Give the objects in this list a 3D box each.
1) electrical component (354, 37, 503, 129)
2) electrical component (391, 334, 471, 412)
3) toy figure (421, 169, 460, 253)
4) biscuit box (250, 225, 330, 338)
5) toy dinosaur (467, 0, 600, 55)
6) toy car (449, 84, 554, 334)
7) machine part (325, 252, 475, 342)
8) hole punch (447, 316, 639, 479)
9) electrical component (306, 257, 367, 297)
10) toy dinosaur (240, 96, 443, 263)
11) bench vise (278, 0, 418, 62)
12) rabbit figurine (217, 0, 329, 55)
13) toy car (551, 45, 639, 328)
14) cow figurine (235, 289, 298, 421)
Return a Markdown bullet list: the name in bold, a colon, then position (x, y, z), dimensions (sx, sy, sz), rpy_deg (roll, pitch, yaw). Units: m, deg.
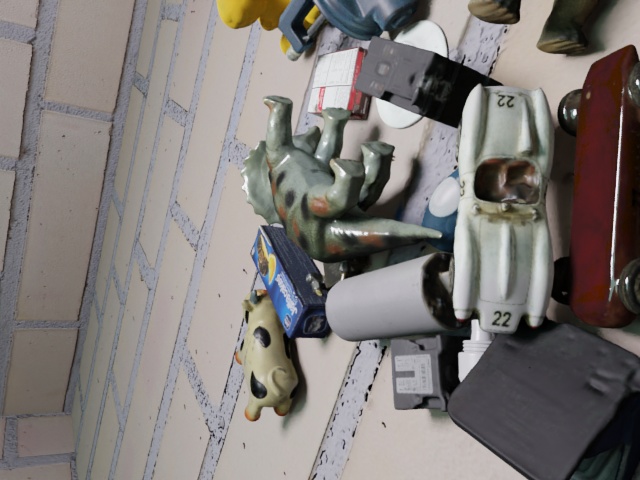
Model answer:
- **electrical component**: position (0.105, -0.156, 0.543), dimensions (0.134, 0.115, 0.058), rpy_deg (45, 117, 54)
- **electrical component**: position (0.101, 0.136, 0.554), dimensions (0.119, 0.048, 0.075), rpy_deg (-16, 69, 56)
- **toy figure**: position (0.151, -0.058, 0.505), dimensions (0.064, 0.058, 0.154), rpy_deg (40, 120, 24)
- **biscuit box**: position (-0.043, 0.057, 0.797), dimensions (0.203, 0.063, 0.059), rpy_deg (57, 132, 48)
- **toy dinosaur**: position (0.203, -0.256, 0.421), dimensions (0.472, 0.105, 0.198), rpy_deg (17, 91, 50)
- **toy car**: position (0.144, -0.028, 0.426), dimensions (0.056, 0.074, 0.201), rpy_deg (77, -162, -76)
- **machine part**: position (0.081, 0.066, 0.574), dimensions (0.243, 0.079, 0.079), rpy_deg (-22, 65, 55)
- **hole punch**: position (0.180, 0.127, 0.404), dimensions (0.116, 0.092, 0.142), rpy_deg (-51, 29, -7)
- **electrical component**: position (0.023, 0.033, 0.708), dimensions (0.102, 0.045, 0.078), rpy_deg (-32, 58, 53)
- **toy dinosaur**: position (0.000, -0.049, 0.659), dimensions (0.405, 0.131, 0.192), rpy_deg (-119, 33, -49)
- **bench vise**: position (0.010, -0.330, 0.686), dimensions (0.223, 0.129, 0.240), rpy_deg (50, 139, -4)
- **rabbit figurine**: position (-0.080, -0.372, 0.814), dimensions (0.122, 0.173, 0.162), rpy_deg (-18, 94, 58)
- **toy car**: position (0.216, -0.037, 0.392), dimensions (0.089, 0.053, 0.202), rpy_deg (160, 116, -79)
- **cow figurine**: position (-0.083, 0.159, 0.822), dimensions (0.127, 0.085, 0.195), rpy_deg (119, 146, -42)
